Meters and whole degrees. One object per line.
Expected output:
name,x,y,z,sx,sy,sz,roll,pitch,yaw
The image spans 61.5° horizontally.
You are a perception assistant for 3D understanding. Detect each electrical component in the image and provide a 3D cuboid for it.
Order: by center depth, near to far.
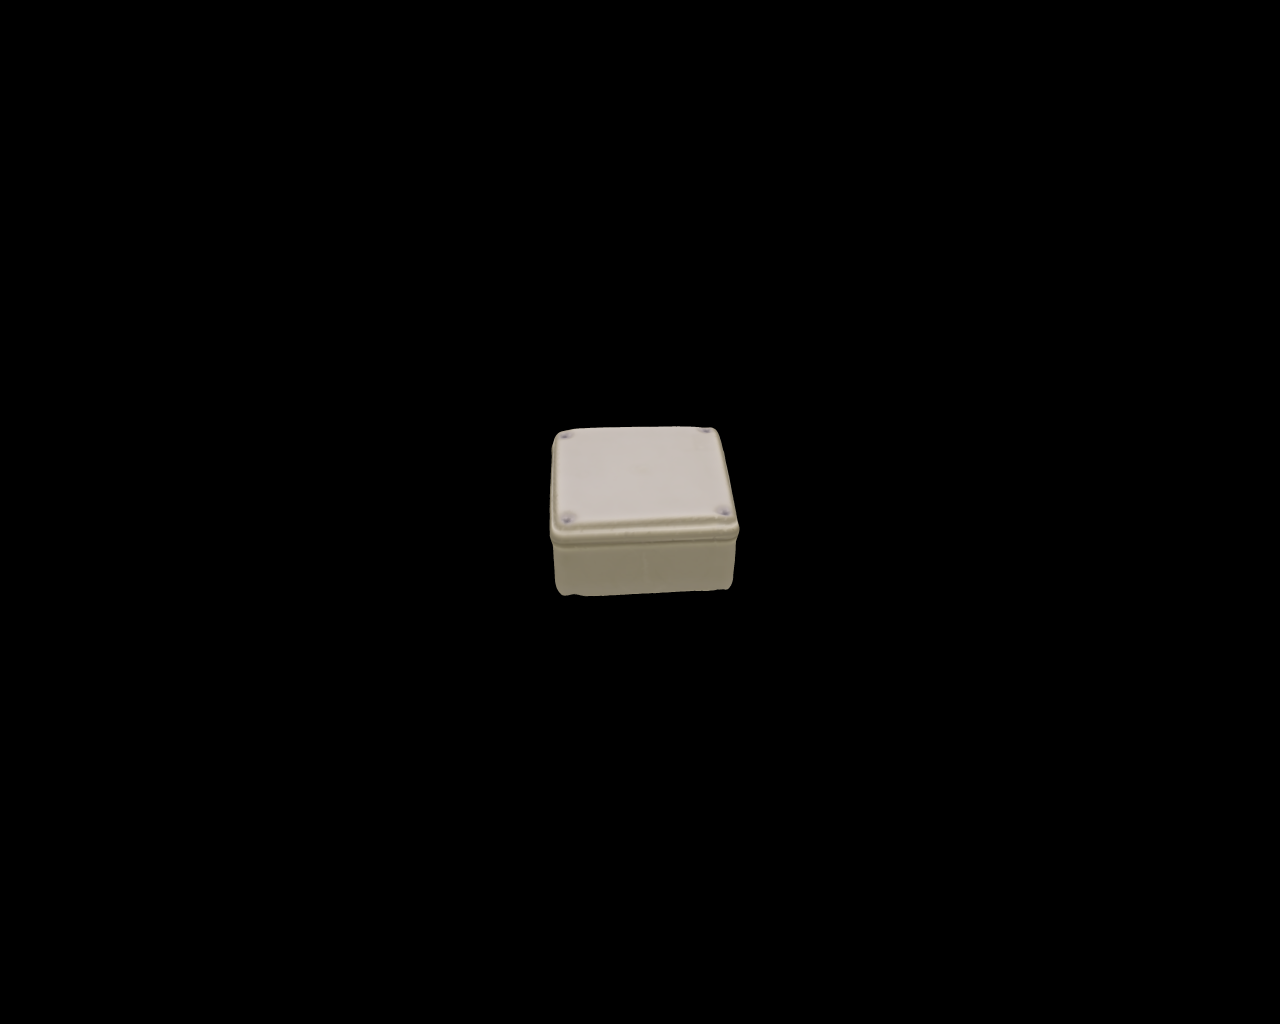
electrical component,0.001,-0.003,0.650,0.109,0.056,0.109,-2,36,-2
